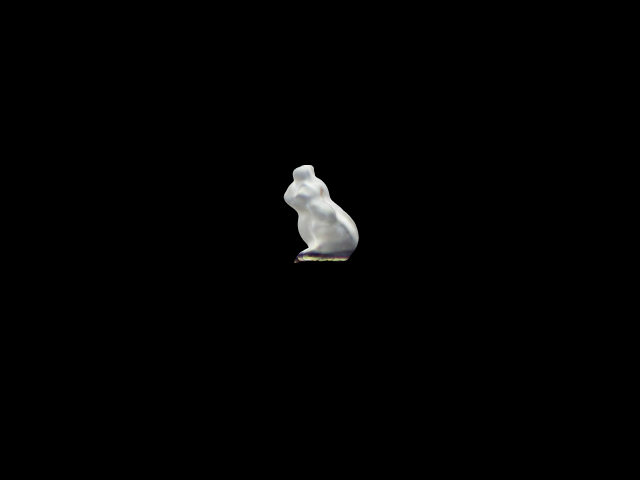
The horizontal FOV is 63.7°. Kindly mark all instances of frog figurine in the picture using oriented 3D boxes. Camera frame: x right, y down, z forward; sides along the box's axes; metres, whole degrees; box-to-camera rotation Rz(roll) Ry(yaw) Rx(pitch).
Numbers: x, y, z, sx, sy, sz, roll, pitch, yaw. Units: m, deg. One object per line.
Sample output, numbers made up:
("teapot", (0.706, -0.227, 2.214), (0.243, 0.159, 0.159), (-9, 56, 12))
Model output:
("frog figurine", (0.003, -0.043, 0.850), (0.122, 0.160, 0.137), (-1, -6, 9))
